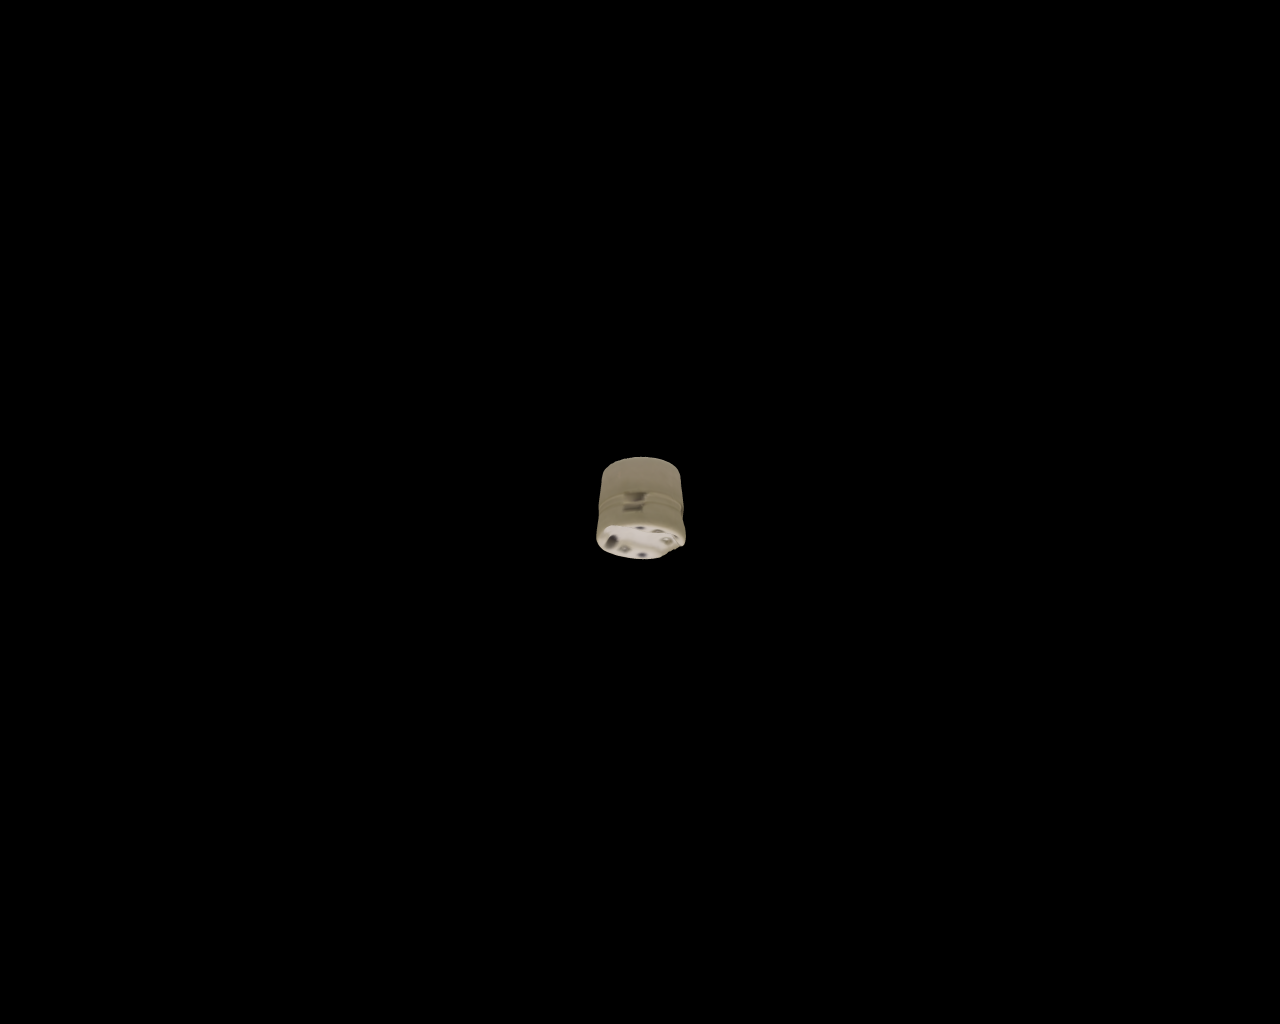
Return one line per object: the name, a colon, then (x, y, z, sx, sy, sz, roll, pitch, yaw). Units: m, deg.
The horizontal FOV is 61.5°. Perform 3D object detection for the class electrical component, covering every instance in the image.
electrical component: (0.001, -0.003, 0.650, 0.055, 0.047, 0.055, 0, -26, 0)
